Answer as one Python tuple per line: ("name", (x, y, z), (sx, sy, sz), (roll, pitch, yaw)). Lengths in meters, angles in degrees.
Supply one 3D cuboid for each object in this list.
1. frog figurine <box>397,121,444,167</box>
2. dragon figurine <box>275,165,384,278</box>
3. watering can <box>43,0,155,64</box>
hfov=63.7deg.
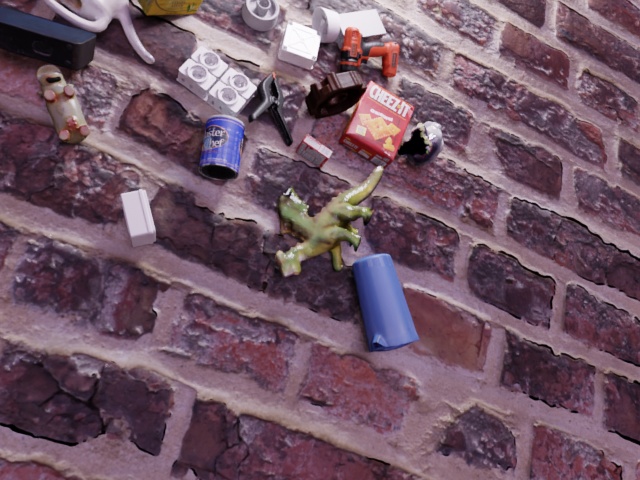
("frog figurine", (0.324, -0.291, 1.555), (0.124, 0.135, 0.161), (28, 26, 26))
("dragon figurine", (0.004, -0.069, 1.378), (0.242, 0.120, 0.418), (23, 66, -3))
("watering can", (-0.561, -0.625, 1.350), (0.345, 0.103, 0.228), (30, 62, -25))
